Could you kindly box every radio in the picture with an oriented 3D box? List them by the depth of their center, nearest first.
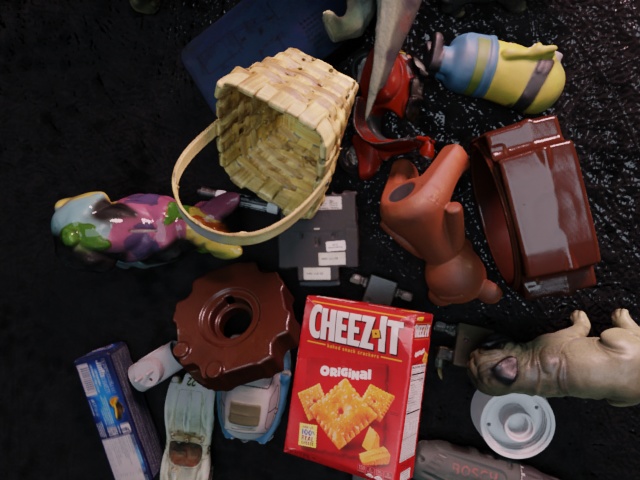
[{"bbox_3d":[-0.065,-0.258,0.727,0.229,0.073,0.131,-36,90,6],"label":"radio"}]

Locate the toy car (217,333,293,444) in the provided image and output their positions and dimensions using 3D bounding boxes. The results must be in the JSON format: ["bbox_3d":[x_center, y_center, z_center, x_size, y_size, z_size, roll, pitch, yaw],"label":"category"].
[{"bbox_3d":[-0.100,0.218,0.755,0.109,0.103,0.161,10,95,2],"label":"toy car"}]

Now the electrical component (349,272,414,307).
[{"bbox_3d":[0.083,0.082,0.767,0.094,0.021,0.063,19,97,3],"label":"electrical component"}]

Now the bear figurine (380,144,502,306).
[{"bbox_3d":[0.167,-0.008,0.717,0.195,0.120,0.132,47,54,-25],"label":"bear figurine"}]

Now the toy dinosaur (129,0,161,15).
[{"bbox_3d":[-0.231,-0.372,0.669,0.472,0.198,0.105,-7,91,4],"label":"toy dinosaur"}]

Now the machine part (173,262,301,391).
[{"bbox_3d":[-0.114,0.112,0.728,0.179,0.056,0.179,-7,55,10],"label":"machine part"}]

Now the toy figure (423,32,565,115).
[{"bbox_3d":[0.225,-0.217,0.699,0.180,0.082,0.089,7,115,-3],"label":"toy figure"}]

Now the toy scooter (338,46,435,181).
[{"bbox_3d":[0.097,-0.163,0.700,0.135,0.075,0.183,18,103,38],"label":"toy scooter"}]

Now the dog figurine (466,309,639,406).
[{"bbox_3d":[0.299,0.162,0.660,0.190,0.172,0.121,-9,85,-22],"label":"dog figurine"}]

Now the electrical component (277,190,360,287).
[{"bbox_3d":[-0.002,-0.002,0.750,0.115,0.058,0.134,1,95,8],"label":"electrical component"}]

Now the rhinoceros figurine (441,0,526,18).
[{"bbox_3d":[0.241,-0.335,0.671,0.190,0.112,0.073,-2,93,13],"label":"rhinoceros figurine"}]

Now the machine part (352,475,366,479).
[{"bbox_3d":[0.082,0.366,0.765,0.079,0.079,0.243,4,95,5],"label":"machine part"}]

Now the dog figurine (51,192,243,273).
[{"bbox_3d":[-0.211,-0.015,0.714,0.219,0.191,0.108,-4,88,21],"label":"dog figurine"}]

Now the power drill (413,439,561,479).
[{"bbox_3d":[0.218,0.395,0.746,0.232,0.086,0.207,22,94,6],"label":"power drill"}]

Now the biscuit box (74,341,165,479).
[{"bbox_3d":[-0.295,0.256,0.798,0.059,0.063,0.202,-17,93,7],"label":"biscuit box"}]

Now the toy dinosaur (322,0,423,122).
[{"bbox_3d":[0.070,-0.358,0.602,0.192,0.131,0.404,-19,113,4],"label":"toy dinosaur"}]

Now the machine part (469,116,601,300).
[{"bbox_3d":[0.248,-0.038,0.650,0.087,0.201,0.201,-13,94,8],"label":"machine part"}]

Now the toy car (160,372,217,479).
[{"bbox_3d":[-0.193,0.294,0.795,0.074,0.056,0.201,6,96,5],"label":"toy car"}]

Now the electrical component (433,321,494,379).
[{"bbox_3d":[0.206,0.159,0.754,0.102,0.045,0.078,7,67,2],"label":"electrical component"}]
